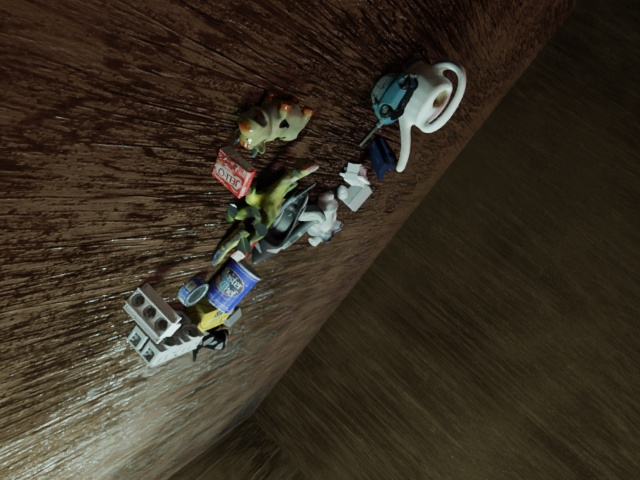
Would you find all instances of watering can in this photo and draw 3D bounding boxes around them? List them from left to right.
[{"bbox_3d":[0.281,-0.392,1.533,0.104,0.228,0.342,9,125,-49],"label":"watering can"}]

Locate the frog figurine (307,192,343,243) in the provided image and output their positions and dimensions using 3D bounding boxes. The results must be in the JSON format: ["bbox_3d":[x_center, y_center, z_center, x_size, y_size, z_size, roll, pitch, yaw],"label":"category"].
[{"bbox_3d":[0.005,-0.089,1.774,0.139,0.124,0.156,-33,123,-22],"label":"frog figurine"}]

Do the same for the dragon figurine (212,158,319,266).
[{"bbox_3d":[-0.137,-0.085,1.354,0.403,0.122,0.247,-40,-179,45],"label":"dragon figurine"}]
